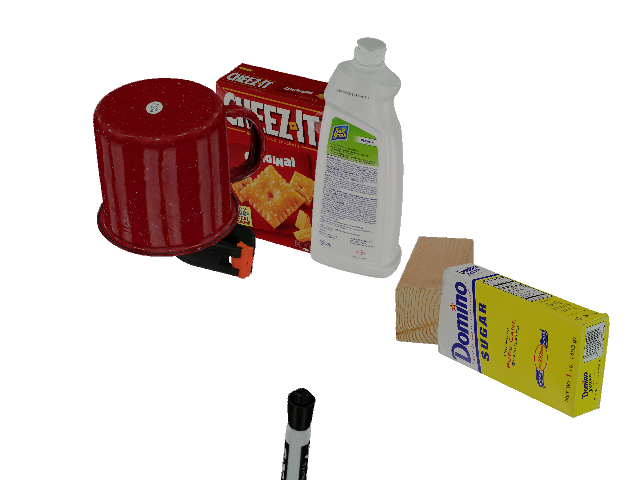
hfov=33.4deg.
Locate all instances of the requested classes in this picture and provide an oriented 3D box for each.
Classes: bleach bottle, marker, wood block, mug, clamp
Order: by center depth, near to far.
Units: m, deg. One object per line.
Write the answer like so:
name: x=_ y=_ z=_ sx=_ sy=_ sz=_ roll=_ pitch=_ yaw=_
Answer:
mug: x=-0.088 y=-0.053 z=0.678 sx=0.117 sy=0.081 sz=0.093 roll=-16 pitch=40 yaw=-21
marker: x=-0.017 y=0.152 z=0.746 sx=0.020 sy=0.121 sz=0.020 roll=4 pitch=32 yaw=-3
clamp: x=-0.108 y=-0.010 z=0.983 sx=0.172 sy=0.039 sz=0.120 roll=26 pitch=33 yaw=37
bleach bottle: x=0.047 y=-0.086 z=1.112 sx=0.103 sy=0.251 sz=0.068 roll=13 pitch=33 yaw=12
wood block: x=0.177 y=0.073 z=1.624 sx=0.091 sy=0.090 sz=0.206 roll=4 pitch=22 yaw=13

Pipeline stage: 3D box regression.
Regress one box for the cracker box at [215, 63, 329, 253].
cracker box: x=-0.045 y=-0.097 z=1.337 sx=0.164 sy=0.214 sz=0.072 roll=17 pitch=37 yaw=24

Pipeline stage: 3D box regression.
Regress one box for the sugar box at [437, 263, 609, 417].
sugar box: x=0.186 y=0.090 z=1.010 sx=0.048 sy=0.093 sz=0.176 roll=-11 pitch=21 yaw=-39
